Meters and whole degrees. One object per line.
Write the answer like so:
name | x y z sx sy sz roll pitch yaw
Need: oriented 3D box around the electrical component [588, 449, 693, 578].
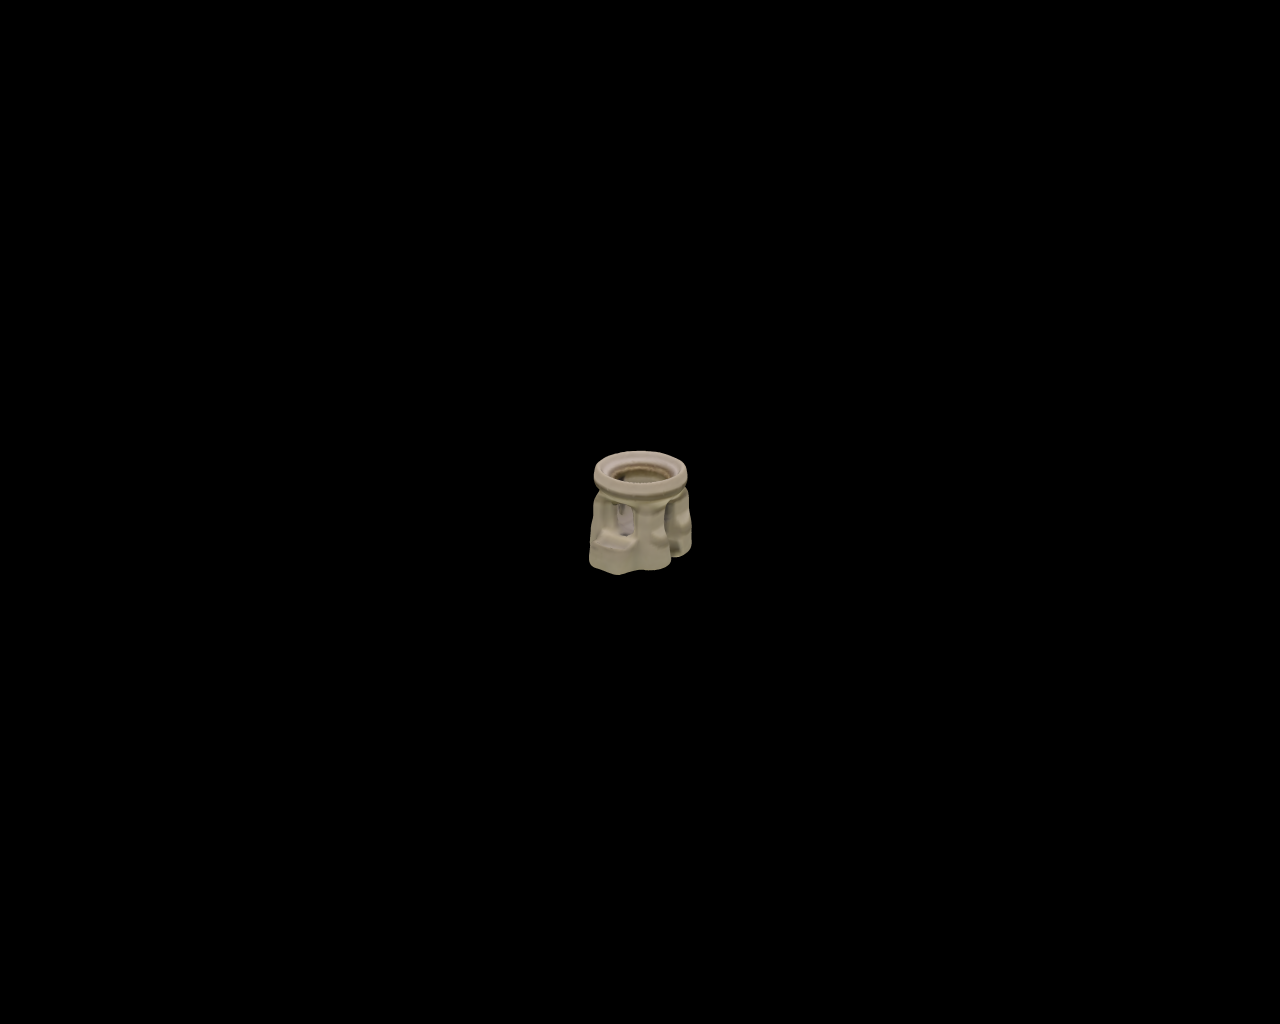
electrical component | 0.001 -0.003 0.650 0.058 0.056 0.078 17 29 32
